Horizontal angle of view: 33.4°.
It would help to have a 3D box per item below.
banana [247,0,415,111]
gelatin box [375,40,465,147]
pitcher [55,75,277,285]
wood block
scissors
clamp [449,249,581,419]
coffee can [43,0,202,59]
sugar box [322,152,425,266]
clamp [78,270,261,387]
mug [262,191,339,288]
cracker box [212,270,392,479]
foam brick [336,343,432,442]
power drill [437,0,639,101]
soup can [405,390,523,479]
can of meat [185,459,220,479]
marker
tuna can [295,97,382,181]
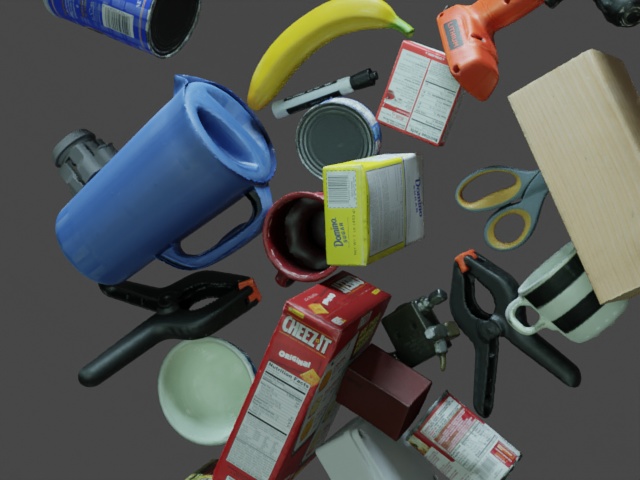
[{"bbox_3d":[-0.003,-0.203,1.103,0.198,0.037,0.069,-23,75,25],"label":"banana"},{"bbox_3d":[0.105,-0.147,1.075,0.073,0.030,0.089,24,107,16],"label":"gelatin box"},{"bbox_3d":[-0.168,-0.046,1.154,0.243,0.149,0.144,-37,128,27],"label":"pitcher"},{"bbox_3d":[0.262,-0.056,0.961,0.091,0.090,0.206,-29,75,31],"label":"wood block"},{"bbox_3d":[0.232,-0.047,1.046,0.202,0.016,0.096,-11,95,24],"label":"scissors"},{"bbox_3d":[0.174,0.097,1.081,0.120,0.039,0.171,-36,77,27],"label":"clamp"},{"bbox_3d":[-0.212,-0.267,1.149,0.140,0.102,0.103,24,107,17],"label":"coffee can"},{"bbox_3d":[0.055,-0.034,1.034,0.048,0.176,0.093,1,98,21],"label":"sugar box"},{"bbox_3d":[-0.169,0.074,1.194,0.210,0.164,0.036,-19,128,5],"label":"clamp"},{"bbox_3d":[-0.007,0.001,1.117,0.093,0.081,0.117,36,110,14],"label":"mug"},{"bbox_3d":[-0.019,0.149,1.101,0.072,0.164,0.214,27,108,14],"label":"cracker box"},{"bbox_3d":[0.065,0.153,1.082,0.078,0.051,0.053,32,129,19],"label":"foam brick"},{"bbox_3d":[0.200,-0.210,0.964,0.188,0.184,0.057,-35,127,26],"label":"power drill"},{"bbox_3d":[0.147,0.212,1.094,0.102,0.068,0.069,40,111,12],"label":"soup can"},{"bbox_3d":[-0.097,0.281,1.190,0.084,0.102,0.057,-5,97,25],"label":"can of meat"},{"bbox_3d":[0.005,-0.154,1.121,0.121,0.020,0.020,-16,92,24],"label":"marker"},{"bbox_3d":[0.020,-0.104,1.108,0.086,0.033,0.086,6,110,17],"label":"tuna can"}]
